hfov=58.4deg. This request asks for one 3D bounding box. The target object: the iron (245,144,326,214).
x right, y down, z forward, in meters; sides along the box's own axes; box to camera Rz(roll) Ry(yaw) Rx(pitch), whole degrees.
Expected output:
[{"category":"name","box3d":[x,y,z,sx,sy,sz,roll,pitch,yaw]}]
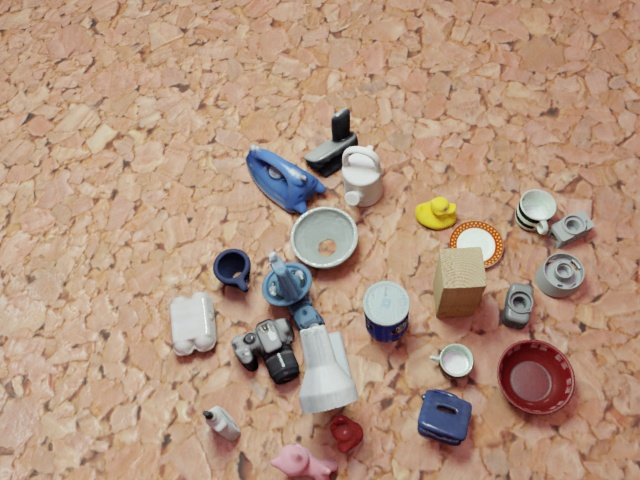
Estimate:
[{"category":"iron","box3d":[-0.114,-0.183,1.489,0.257,0.141,0.119,35,73,20]}]

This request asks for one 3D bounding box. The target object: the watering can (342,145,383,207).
[{"category":"watering can","box3d":[0.105,-0.163,1.426,0.101,0.194,0.173,-7,64,4]}]

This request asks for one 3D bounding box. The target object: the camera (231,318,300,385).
[{"category":"camera","box3d":[-0.115,0.261,1.304,0.143,0.101,0.136,-25,65,-5]}]

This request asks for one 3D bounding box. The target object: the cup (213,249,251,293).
[{"category":"cup","box3d":[-0.199,0.089,1.398,0.092,0.095,0.117,-31,65,-8]}]

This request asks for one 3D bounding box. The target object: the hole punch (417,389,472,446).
[{"category":"hole punch","box3d":[0.262,0.372,1.215,0.108,0.091,0.101,15,68,13]}]

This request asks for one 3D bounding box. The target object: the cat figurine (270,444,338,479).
[{"category":"cat figurine","box3d":[-0.033,0.466,1.190,0.127,0.118,0.067,16,68,13]}]

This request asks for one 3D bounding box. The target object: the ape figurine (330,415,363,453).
[{"category":"ape figurine","box3d":[0.053,0.412,1.219,0.076,0.092,0.078,5,66,9]}]

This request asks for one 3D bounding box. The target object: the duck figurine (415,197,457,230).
[{"category":"duck figurine","box3d":[0.290,-0.076,1.425,0.104,0.086,0.077,7,66,10]}]

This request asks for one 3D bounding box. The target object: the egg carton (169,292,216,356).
[{"category":"egg carton","box3d":[-0.303,0.200,1.371,0.107,0.069,0.150,-14,64,0]}]

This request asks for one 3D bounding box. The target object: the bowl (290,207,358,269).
[{"category":"bowl","box3d":[0.013,0.005,1.424,0.167,0.075,0.167,-2,65,5]}]

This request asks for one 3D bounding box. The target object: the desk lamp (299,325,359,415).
[{"category":"desk lamp","box3d":[0.007,0.276,1.221,0.118,0.214,0.203,-14,64,0]}]

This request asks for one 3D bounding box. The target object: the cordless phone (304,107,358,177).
[{"category":"cordless phone","box3d":[0.025,-0.264,1.487,0.148,0.185,0.094,-37,66,-10]}]

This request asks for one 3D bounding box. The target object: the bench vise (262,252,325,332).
[{"category":"bench vise","box3d":[-0.052,0.115,1.299,0.207,0.220,0.121,37,74,21]}]

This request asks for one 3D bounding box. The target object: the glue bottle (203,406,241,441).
[{"category":"glue bottle","box3d":[-0.218,0.384,1.218,0.037,0.173,0.078,-43,68,-13]}]
